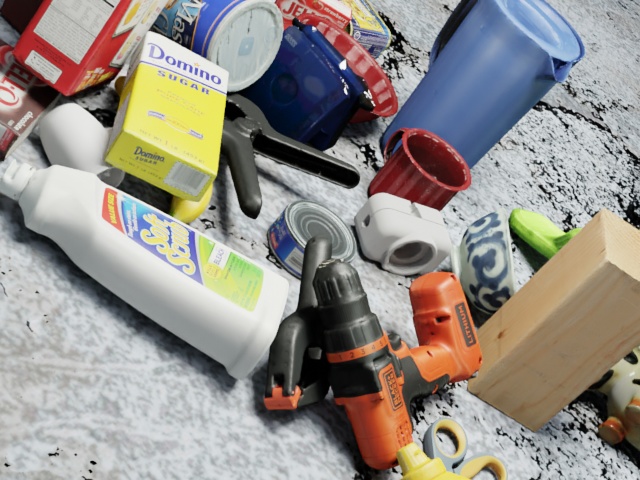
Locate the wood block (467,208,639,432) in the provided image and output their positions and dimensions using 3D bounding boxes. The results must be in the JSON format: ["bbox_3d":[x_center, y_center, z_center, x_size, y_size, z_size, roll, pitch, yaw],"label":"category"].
[{"bbox_3d":[0.243,0.081,1.042,0.090,0.206,0.090,32,35,-11],"label":"wood block"}]

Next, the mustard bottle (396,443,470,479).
[{"bbox_3d":[0.117,0.249,0.848,0.096,0.058,0.192,-15,68,-46],"label":"mustard bottle"}]

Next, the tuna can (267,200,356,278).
[{"bbox_3d":[-0.007,0.001,1.052,0.086,0.034,0.086,25,37,-21],"label":"tuna can"}]

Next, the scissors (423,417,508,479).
[{"bbox_3d":[0.091,0.207,0.927,0.201,0.016,0.096,-4,52,-45],"label":"scissors"}]

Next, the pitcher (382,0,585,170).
[{"bbox_3d":[0.176,-0.179,1.239,0.145,0.243,0.149,38,34,-2],"label":"pitcher"}]

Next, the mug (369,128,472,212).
[{"bbox_3d":[0.103,-0.073,1.195,0.093,0.082,0.117,4,48,-40],"label":"mug"}]

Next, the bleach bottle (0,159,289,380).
[{"bbox_3d":[-0.150,0.013,0.881,0.250,0.068,0.102,30,31,-10],"label":"bleach bottle"}]

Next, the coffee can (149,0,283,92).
[{"bbox_3d":[-0.123,-0.232,1.113,0.140,0.103,0.102,36,30,27],"label":"coffee can"}]

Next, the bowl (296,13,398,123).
[{"bbox_3d":[0.016,-0.191,1.259,0.162,0.055,0.162,35,30,-24],"label":"bowl"}]

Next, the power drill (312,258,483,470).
[{"bbox_3d":[0.069,0.088,0.952,0.187,0.057,0.184,-23,100,-53],"label":"power drill"}]

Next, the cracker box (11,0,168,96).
[{"bbox_3d":[-0.178,-0.242,0.971,0.072,0.214,0.164,35,13,-4],"label":"cracker box"}]

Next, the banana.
[{"bbox_3d":[-0.144,-0.086,1.020,0.069,0.037,0.198,9,45,-37],"label":"banana"}]

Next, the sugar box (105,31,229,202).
[{"bbox_3d":[-0.136,-0.118,0.982,0.093,0.048,0.176,26,37,-21],"label":"sugar box"}]

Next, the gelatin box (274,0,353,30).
[{"bbox_3d":[-0.016,-0.274,1.320,0.089,0.073,0.030,29,36,-15],"label":"gelatin box"}]

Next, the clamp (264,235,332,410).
[{"bbox_3d":[-0.008,0.076,0.926,0.120,0.039,0.171,65,30,-16],"label":"clamp"}]

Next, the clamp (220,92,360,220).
[{"bbox_3d":[-0.067,-0.102,1.083,0.164,0.036,0.210,-11,48,-44],"label":"clamp"}]

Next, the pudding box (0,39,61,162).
[{"bbox_3d":[-0.285,-0.129,0.935,0.090,0.039,0.113,33,35,-10],"label":"pudding box"}]

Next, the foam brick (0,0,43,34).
[{"bbox_3d":[-0.266,-0.239,1.044,0.051,0.078,0.052,42,33,5],"label":"foam brick"}]

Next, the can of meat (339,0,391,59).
[{"bbox_3d":[0.034,-0.283,1.392,0.083,0.058,0.102,-1,52,-46],"label":"can of meat"}]
